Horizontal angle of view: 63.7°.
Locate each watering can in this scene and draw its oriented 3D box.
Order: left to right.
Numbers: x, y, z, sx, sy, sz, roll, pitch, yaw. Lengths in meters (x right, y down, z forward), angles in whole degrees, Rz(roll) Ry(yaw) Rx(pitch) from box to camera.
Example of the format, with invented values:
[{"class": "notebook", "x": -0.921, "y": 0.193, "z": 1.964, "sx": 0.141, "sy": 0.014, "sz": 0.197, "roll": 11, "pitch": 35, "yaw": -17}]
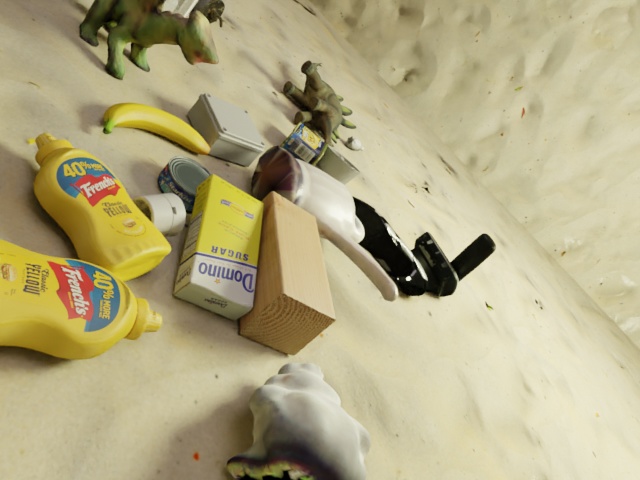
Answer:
[{"class": "watering can", "x": 0.003, "y": -0.045, "z": 0.892, "sx": 0.222, "sy": 0.103, "sz": 0.355, "roll": 24, "pitch": 24, "yaw": -38}]

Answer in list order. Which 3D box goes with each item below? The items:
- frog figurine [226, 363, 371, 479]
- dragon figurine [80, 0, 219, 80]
[{"class": "frog figurine", "x": -0.009, "y": 0.190, "z": 0.539, "sx": 0.137, "sy": 0.120, "sz": 0.163, "roll": 25, "pitch": 38, "yaw": 0}, {"class": "dragon figurine", "x": -0.306, "y": -0.424, "z": 0.852, "sx": 0.413, "sy": 0.239, "sz": 0.123, "roll": 54, "pitch": 30, "yaw": 10}]
